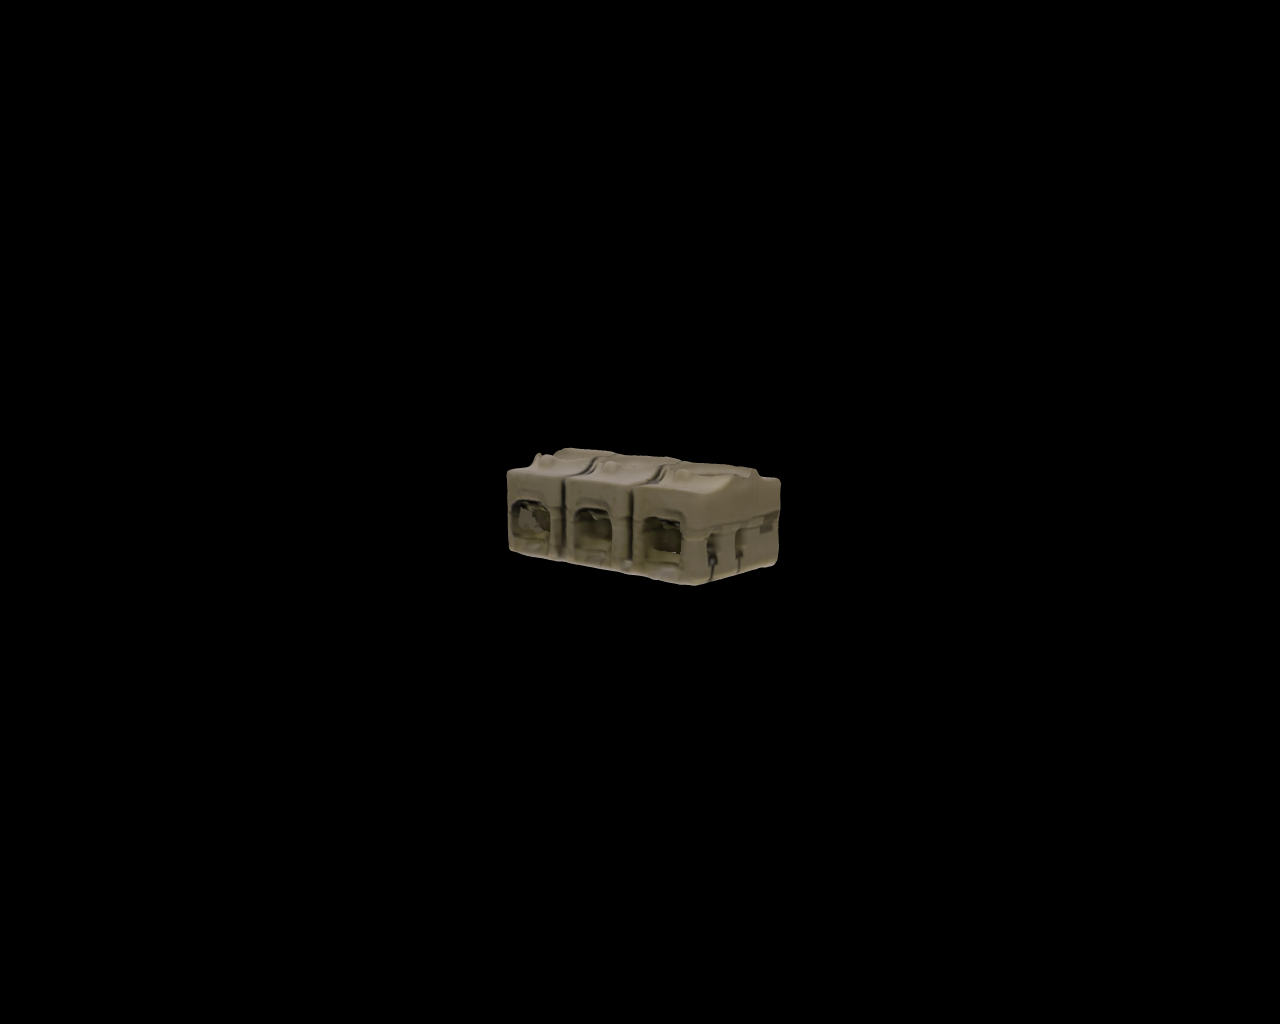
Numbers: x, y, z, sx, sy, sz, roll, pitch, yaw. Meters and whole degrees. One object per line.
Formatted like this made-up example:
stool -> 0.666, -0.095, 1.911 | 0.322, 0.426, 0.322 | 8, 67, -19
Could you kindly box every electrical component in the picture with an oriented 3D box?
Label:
electrical component -> 0.001, -0.003, 0.650 | 0.150, 0.061, 0.090 | 8, 13, 39
